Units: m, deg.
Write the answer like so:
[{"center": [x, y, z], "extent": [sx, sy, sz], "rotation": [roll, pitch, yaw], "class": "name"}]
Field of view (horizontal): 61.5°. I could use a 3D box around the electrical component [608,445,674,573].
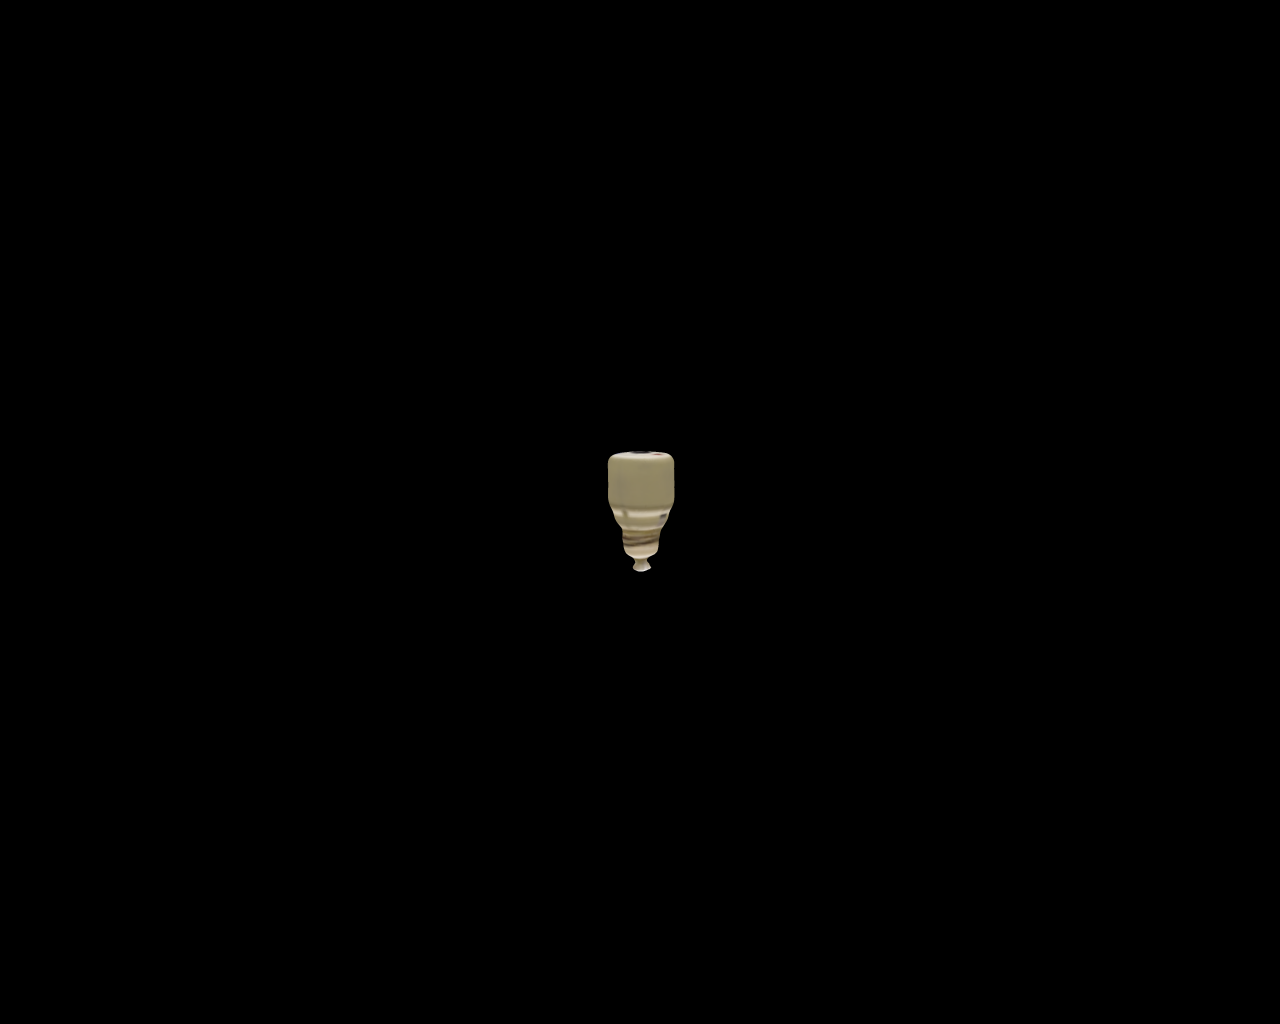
[{"center": [0.001, -0.003, 0.650], "extent": [0.040, 0.078, 0.040], "rotation": [0, 9, 0], "class": "electrical component"}]
